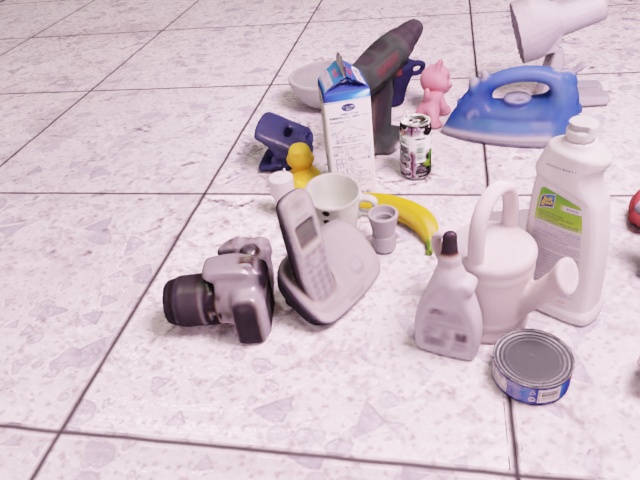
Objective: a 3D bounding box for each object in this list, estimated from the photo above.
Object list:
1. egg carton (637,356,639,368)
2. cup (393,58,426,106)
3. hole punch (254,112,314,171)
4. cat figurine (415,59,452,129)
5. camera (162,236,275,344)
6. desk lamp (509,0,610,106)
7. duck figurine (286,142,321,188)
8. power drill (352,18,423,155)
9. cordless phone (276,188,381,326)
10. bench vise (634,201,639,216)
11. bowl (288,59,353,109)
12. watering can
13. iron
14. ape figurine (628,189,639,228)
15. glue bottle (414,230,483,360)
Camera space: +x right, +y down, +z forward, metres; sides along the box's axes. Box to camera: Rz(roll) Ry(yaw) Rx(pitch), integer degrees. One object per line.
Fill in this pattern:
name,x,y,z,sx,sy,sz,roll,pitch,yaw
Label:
egg carton,0.417,0.129,0.594,0.150,0.069,0.107,-19,38,-15
cup,0.169,-0.342,1.239,0.117,0.095,0.091,-7,37,1
hole punch,-0.065,-0.189,1.081,0.101,0.091,0.108,0,38,10
cat figurine,0.229,-0.306,1.162,0.067,0.118,0.128,10,40,22
camera,-0.132,0.058,0.757,0.136,0.101,0.143,-5,37,3
desk lamp,0.475,-0.381,1.139,0.203,0.214,0.118,-1,37,8
duck figurine,-0.033,-0.124,0.994,0.077,0.086,0.104,-1,37,9
power drill,0.123,-0.277,1.067,0.075,0.209,0.230,21,45,32
cordless phone,0.007,0.003,0.736,0.093,0.185,0.148,19,44,31
bench vise,0.465,-0.014,0.650,0.206,0.220,0.122,19,45,31
bowl,0.015,-0.338,1.277,0.167,0.075,0.167,-5,37,4
watering can,0.209,0.021,0.669,0.172,0.194,0.101,9,40,21
iron,0.357,-0.259,1.059,0.257,0.142,0.119,3,38,14
ape figurine,0.481,-0.059,0.813,0.078,0.092,0.076,-7,37,1
glue bottle,0.146,0.061,0.645,0.078,0.173,0.037,11,41,23
